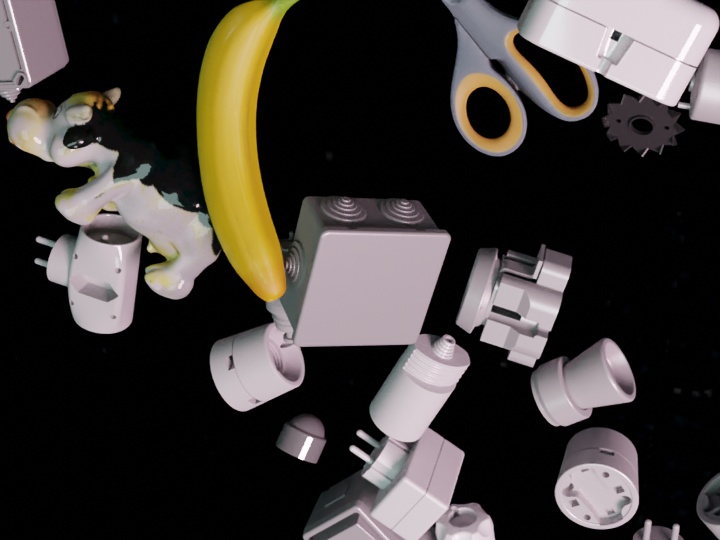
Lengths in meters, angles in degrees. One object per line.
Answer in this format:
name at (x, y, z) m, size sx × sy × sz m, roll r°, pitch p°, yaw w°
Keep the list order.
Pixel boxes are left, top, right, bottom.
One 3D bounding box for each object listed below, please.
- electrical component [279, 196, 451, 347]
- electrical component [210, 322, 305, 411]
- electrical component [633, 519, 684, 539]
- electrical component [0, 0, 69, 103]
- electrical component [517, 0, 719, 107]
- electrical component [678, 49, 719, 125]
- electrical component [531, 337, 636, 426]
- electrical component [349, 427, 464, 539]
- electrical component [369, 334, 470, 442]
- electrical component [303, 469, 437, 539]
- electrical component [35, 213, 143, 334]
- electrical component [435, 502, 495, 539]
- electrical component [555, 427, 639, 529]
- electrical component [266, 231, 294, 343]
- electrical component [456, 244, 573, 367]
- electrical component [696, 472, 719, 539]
electrical component at (0.000, 0.000, 0.695) m, size 0.100 × 0.048 × 0.099 m, roll 1°, pitch 124°, yaw -24°
electrical component at (-0.073, 0.068, 0.774) m, size 0.047 × 0.055 × 0.055 m, roll -23°, pitch 109°, yaw 23°
electrical component at (0.211, 0.210, 0.766) m, size 0.077 × 0.044 × 0.079 m, roll 6°, pitch 119°, yaw 14°
electrical component at (-0.232, -0.158, 0.696) m, size 0.062 × 0.061 × 0.096 m, roll 1°, pitch 118°, yaw 17°
electrical component at (0.142, -0.138, 0.586) m, size 0.095 × 0.053 × 0.059 m, roll 24°, pitch 111°, yaw -4°
electrical component at (0.220, -0.098, 0.598) m, size 0.078 × 0.040 × 0.040 m, roll 12°, pitch 120°, yaw 10°
electrical component at (0.148, 0.075, 0.713) m, size 0.055 × 0.045 × 0.045 m, roll -27°, pitch 107°, yaw 28°
electrical component at (0.027, 0.143, 0.775) m, size 0.077 × 0.065 × 0.047 m, roll 35°, pitch 122°, yaw -3°
electrical component at (0.043, 0.076, 0.747) m, size 0.043 × 0.043 × 0.081 m, roll 30°, pitch 122°, yaw 0°
electrical component at (0.012, 0.208, 0.818) m, size 0.062 × 0.061 × 0.096 m, roll -35°, pitch 103°, yaw 29°
electrical component at (-0.200, -0.003, 0.781) m, size 0.079 × 0.043 × 0.077 m, roll 18°, pitch 122°, yaw 7°
electrical component at (0.081, 0.209, 0.808) m, size 0.043 × 0.043 × 0.062 m, roll -1°, pitch 118°, yaw 18°
electrical component at (0.165, 0.142, 0.742) m, size 0.055 × 0.047 × 0.055 m, roll 8°, pitch 119°, yaw 14°
electrical component at (-0.049, 0.015, 0.744) m, size 0.040 × 0.040 × 0.078 m, roll 7°, pitch 120°, yaw 14°
electrical component at (0.096, 0.019, 0.691) m, size 0.057 × 0.058 × 0.078 m, roll 18°, pitch 122°, yaw 4°
electrical component at (0.263, 0.166, 0.721) m, size 0.055 × 0.055 × 0.047 m, roll -30°, pitch 109°, yaw 29°
